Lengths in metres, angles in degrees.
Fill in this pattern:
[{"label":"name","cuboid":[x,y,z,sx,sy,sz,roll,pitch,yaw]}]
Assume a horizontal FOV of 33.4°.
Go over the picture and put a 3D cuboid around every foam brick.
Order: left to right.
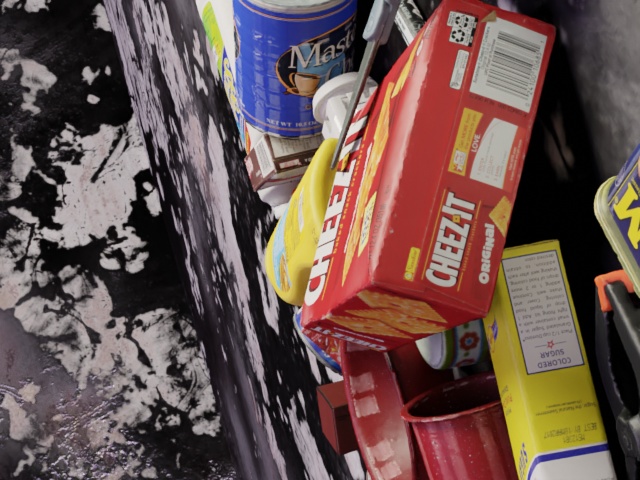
[{"label":"foam brick","cuboid":[0.043,0.161,1.007,0.051,0.078,0.053,-136,36,-68]}]

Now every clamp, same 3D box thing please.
[{"label":"clamp","cuboid":[0.165,0.099,0.526,0.120,0.039,0.171,139,119,-77]}]

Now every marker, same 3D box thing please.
[{"label":"marker","cuboid":[0.058,-0.160,0.741,0.020,0.020,0.121,94,158,-53]}]

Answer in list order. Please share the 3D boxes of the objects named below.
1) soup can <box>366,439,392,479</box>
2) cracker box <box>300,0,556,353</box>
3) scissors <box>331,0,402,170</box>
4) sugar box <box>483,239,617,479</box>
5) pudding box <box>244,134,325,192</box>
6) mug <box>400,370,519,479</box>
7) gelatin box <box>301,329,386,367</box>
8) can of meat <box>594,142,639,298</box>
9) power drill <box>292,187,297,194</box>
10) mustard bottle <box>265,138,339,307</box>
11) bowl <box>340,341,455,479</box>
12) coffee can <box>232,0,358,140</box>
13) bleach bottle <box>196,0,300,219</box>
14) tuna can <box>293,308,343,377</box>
[{"label":"soup can","cuboid":[0.080,0.192,0.904,0.102,0.068,0.068,105,149,-63]},{"label":"cracker box","cuboid":[0.053,-0.027,0.637,0.214,0.072,0.164,138,149,-75]},{"label":"scissors","cuboid":[0.037,-0.152,0.689,0.096,0.016,0.202,-102,30,-54]},{"label":"sugar box","cuboid":[0.127,0.098,0.593,0.093,0.048,0.176,75,-173,-73]},{"label":"pudding box","cuboid":[-0.015,-0.078,0.973,0.114,0.090,0.039,160,94,-76]},{"label":"mug","cuboid":[0.111,0.134,0.702,0.117,0.093,0.081,-29,-79,-72]},{"label":"gelatin box","cuboid":[0.040,0.068,0.862,0.073,0.030,0.089,41,126,-7]},{"label":"can of meat","cuboid":[0.159,-0.007,0.405,0.084,0.057,0.102,104,150,-59]},{"label":"power drill","cuboid":[0.028,0.010,0.955,0.188,0.057,0.184,-127,28,-60]},{"label":"mustard bottle","cuboid":[-0.005,0.001,0.855,0.192,0.058,0.096,126,146,-63]},{"label":"bowl","cuboid":[0.065,0.124,0.799,0.162,0.055,0.162,169,90,-77]},{"label":"coffee can","cuboid":[-0.021,-0.168,0.876,0.140,0.102,0.103,92,159,-50]},{"label":"bleach bottle","cuboid":[-0.059,-0.139,1.061,0.103,0.068,0.251,152,103,-76]},{"label":"tuna can","cuboid":[0.015,0.093,1.049,0.086,0.034,0.086,42,-165,-14]}]
